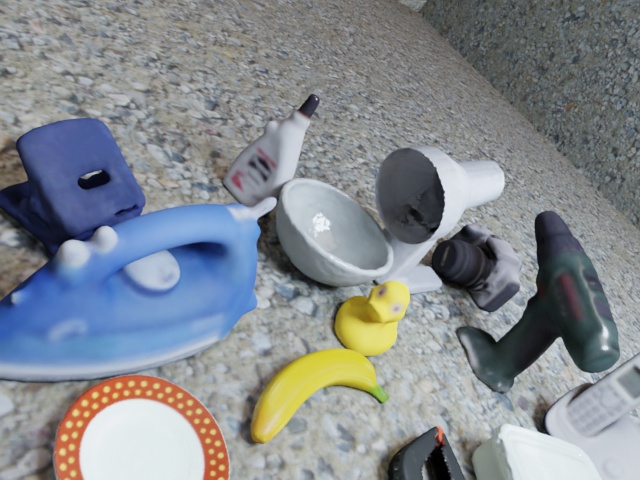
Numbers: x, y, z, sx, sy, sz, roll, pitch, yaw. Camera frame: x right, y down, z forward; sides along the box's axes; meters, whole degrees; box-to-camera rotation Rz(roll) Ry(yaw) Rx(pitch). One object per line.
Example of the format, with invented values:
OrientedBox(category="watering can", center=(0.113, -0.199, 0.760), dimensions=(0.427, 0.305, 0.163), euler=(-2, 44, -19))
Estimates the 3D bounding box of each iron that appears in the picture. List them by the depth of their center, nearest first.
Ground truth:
OrientedBox(category="iron", center=(-0.143, 0.024, 0.459), dimensions=(0.118, 0.141, 0.259), euler=(50, 31, 18))

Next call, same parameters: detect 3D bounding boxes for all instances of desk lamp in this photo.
OrientedBox(category="desk lamp", center=(0.143, -0.029, 0.779), dimensions=(0.204, 0.213, 0.117), euler=(-1, 48, -49))

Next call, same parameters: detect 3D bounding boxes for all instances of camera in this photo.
OrientedBox(category="camera", center=(0.251, 0.027, 0.938), dimensions=(0.137, 0.100, 0.143), euler=(19, 35, -32))

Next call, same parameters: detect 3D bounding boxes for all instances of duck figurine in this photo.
OrientedBox(category="duck figurine", center=(0.074, 0.082, 0.680), dimensions=(0.077, 0.086, 0.105), euler=(47, 30, 13))

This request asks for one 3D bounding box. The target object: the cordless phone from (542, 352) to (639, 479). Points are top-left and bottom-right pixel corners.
OrientedBox(category="cordless phone", center=(0.399, 0.236, 0.734), dimensions=(0.094, 0.185, 0.147), euler=(-6, 52, -52))

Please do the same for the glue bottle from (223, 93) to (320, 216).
OrientedBox(category="glue bottle", center=(-0.052, -0.112, 0.716), dimensions=(0.078, 0.173, 0.037), euler=(43, 30, 7))

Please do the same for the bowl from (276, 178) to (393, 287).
OrientedBox(category="bowl", center=(0.007, 0.003, 0.725), dimensions=(0.168, 0.074, 0.167), euler=(28, 31, -19))

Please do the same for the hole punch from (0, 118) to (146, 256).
OrientedBox(category="hole punch", center=(-0.217, -0.049, 0.527), dimensions=(0.101, 0.091, 0.109), euler=(41, 30, 3))

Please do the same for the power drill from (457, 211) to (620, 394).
OrientedBox(category="power drill", center=(0.289, 0.098, 0.776), dimensions=(0.076, 0.208, 0.229), euler=(20, 35, -31))
